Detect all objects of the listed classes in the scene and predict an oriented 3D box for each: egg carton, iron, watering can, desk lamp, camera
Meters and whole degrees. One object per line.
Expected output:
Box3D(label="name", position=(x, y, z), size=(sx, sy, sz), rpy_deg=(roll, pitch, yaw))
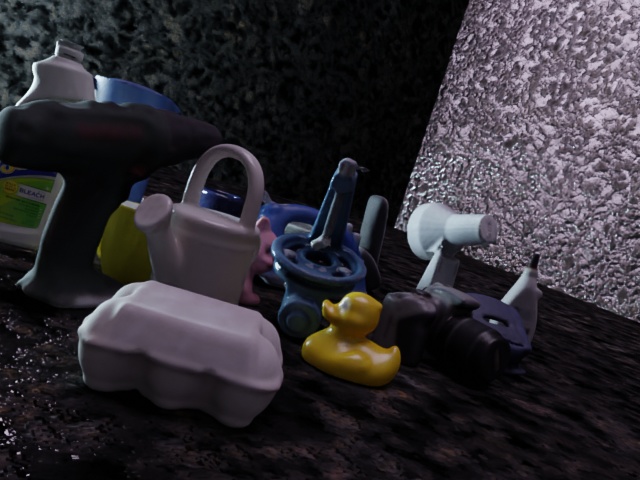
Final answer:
Box3D(label="egg carton", position=(-0.101, 0.084, 0.439), size=(0.150, 0.069, 0.107), rpy_deg=(17, 7, -6))
Box3D(label="iron", position=(-0.013, 0.012, 0.956), size=(0.259, 0.141, 0.118), rpy_deg=(14, 7, -26))
Box3D(label="watering can", position=(-0.117, -0.007, 0.603), size=(0.101, 0.194, 0.173), rpy_deg=(18, 7, 8))
Box3D(label="desk lamp", position=(0.258, 0.038, 1.141), size=(0.118, 0.213, 0.202), rpy_deg=(13, 8, -34))
Box3D(label="camera", position=(0.165, 0.117, 0.734), size=(0.144, 0.101, 0.136), rpy_deg=(12, 8, -39))

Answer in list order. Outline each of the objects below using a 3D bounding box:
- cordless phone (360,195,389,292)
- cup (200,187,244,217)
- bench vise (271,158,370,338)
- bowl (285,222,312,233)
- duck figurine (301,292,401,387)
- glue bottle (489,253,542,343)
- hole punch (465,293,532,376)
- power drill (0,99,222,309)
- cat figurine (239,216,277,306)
Box3D(label="cordless phone", position=(0.073, -0.004, 1.128), size=(0.094, 0.185, 0.147), rpy_deg=(12, 8, -40))
Box3D(label="cup", position=(-0.212, -0.054, 1.188), size=(0.092, 0.095, 0.117), rpy_deg=(17, 6, -4))
Box3D(label="bench vise", position=(-0.004, -0.001, 0.739), size=(0.122, 0.220, 0.207), rpy_deg=(16, 7, -16))
Box3D(label="bowl", position=(-0.033, 0.005, 1.263), size=(0.167, 0.075, 0.167), rpy_deg=(17, 6, -2))
Box3D(label="duck figurine", position=(0.040, 0.100, 0.608), size=(0.104, 0.086, 0.078), rpy_deg=(19, 7, 9))
Box3D(label="glue bottle", position=(0.354, 0.106, 1.007), size=(0.078, 0.173, 0.037), rpy_deg=(17, 7, -6))
Box3D(label="hole punch", position=(0.253, 0.137, 0.844), size=(0.109, 0.091, 0.101), rpy_deg=(17, 7, -9))
Box3D(label="power drill", position=(-0.212, -0.041, 0.575), size=(0.075, 0.208, 0.230), rpy_deg=(22, 8, 35))
Box3D(label="cat figurine", position=(-0.104, 0.020, 0.751), size=(0.128, 0.118, 0.067), rpy_deg=(11, 9, -46))
